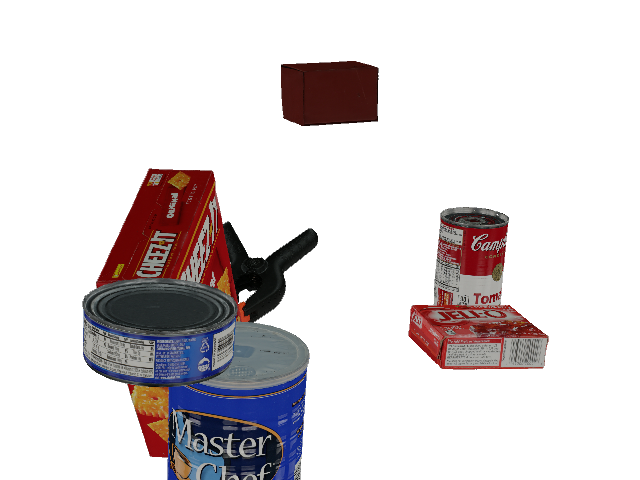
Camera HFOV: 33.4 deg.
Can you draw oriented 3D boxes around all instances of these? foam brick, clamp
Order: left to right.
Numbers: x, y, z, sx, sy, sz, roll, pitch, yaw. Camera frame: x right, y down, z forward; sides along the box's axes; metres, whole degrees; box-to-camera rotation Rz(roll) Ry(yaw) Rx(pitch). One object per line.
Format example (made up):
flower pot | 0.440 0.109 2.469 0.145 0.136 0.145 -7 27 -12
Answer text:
clamp | -0.065 0.035 1.233 0.120 0.039 0.171 -5 41 7
foam brick | 0.008 -0.136 0.985 0.078 0.051 0.053 -6 18 -23

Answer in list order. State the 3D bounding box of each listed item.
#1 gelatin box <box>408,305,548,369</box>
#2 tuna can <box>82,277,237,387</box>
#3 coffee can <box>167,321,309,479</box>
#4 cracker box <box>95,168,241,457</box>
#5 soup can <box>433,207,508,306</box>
gelatin box | 0.122 0.074 0.837 0.089 0.030 0.073 2 15 -15
tuna can | -0.090 0.050 0.598 0.086 0.034 0.086 4 16 -1
coffee can | -0.063 0.144 0.794 0.103 0.140 0.103 3 19 -1
cracker box | -0.126 0.067 0.969 0.072 0.214 0.164 1 39 9
soup can | 0.150 0.024 1.070 0.068 0.102 0.068 2 16 -1
